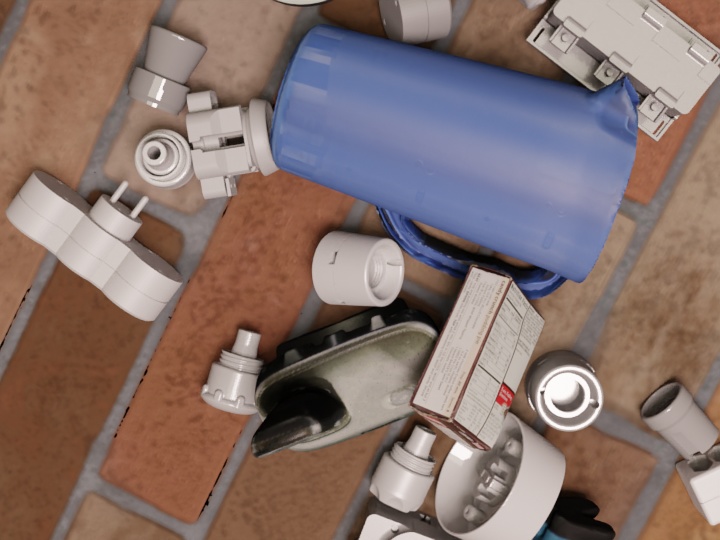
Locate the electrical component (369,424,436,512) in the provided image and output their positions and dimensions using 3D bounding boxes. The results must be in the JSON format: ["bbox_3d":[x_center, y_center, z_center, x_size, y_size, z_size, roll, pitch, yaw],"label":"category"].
[{"bbox_3d":[0.037,0.149,0.818,0.043,0.043,0.062,25,95,0],"label":"electrical component"}]

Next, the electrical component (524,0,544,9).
[{"bbox_3d":[0.115,-0.211,0.722,0.045,0.045,0.055,-36,92,5],"label":"electrical component"}]

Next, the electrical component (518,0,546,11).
[{"bbox_3d":[0.124,-0.262,0.769,0.109,0.056,0.108,43,96,-2],"label":"electrical component"}]

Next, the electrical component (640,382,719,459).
[{"bbox_3d":[0.241,0.114,0.808,0.040,0.040,0.046,-43,97,6],"label":"electrical component"}]

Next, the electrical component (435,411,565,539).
[{"bbox_3d":[0.103,0.158,0.791,0.064,0.099,0.099,32,96,-7],"label":"electrical component"}]

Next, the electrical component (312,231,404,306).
[{"bbox_3d":[0.000,0.000,0.792,0.047,0.055,0.055,6,97,36],"label":"electrical component"}]

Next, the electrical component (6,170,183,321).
[{"bbox_3d":[-0.189,-0.032,0.807,0.138,0.052,0.073,38,95,-1],"label":"electrical component"}]

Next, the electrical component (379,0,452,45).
[{"bbox_3d":[0.017,-0.223,0.755,0.074,0.052,0.138,-15,117,-12],"label":"electrical component"}]

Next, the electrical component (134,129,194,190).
[{"bbox_3d":[-0.146,-0.083,0.794,0.043,0.062,0.043,0,89,1],"label":"electrical component"}]

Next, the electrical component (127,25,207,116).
[{"bbox_3d":[-0.144,-0.148,0.798,0.045,0.045,0.055,23,96,0],"label":"electrical component"}]

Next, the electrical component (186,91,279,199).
[{"bbox_3d":[-0.091,-0.095,0.794,0.057,0.058,0.078,-8,95,6],"label":"electrical component"}]

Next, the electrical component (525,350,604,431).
[{"bbox_3d":[0.154,0.091,0.805,0.055,0.047,0.055,0,95,3],"label":"electrical component"}]

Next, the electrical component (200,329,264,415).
[{"bbox_3d":[-0.092,0.076,0.818,0.048,0.048,0.062,15,89,1],"label":"electrical component"}]

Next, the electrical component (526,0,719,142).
[{"bbox_3d":[0.193,-0.161,0.772,0.121,0.063,0.078,37,96,-1],"label":"electrical component"}]

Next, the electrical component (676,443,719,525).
[{"bbox_3d":[0.288,0.171,0.807,0.066,0.047,0.076,-26,94,5],"label":"electrical component"}]

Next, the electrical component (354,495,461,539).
[{"bbox_3d":[0.041,0.216,0.818,0.089,0.055,0.050,21,96,1],"label":"electrical component"}]
